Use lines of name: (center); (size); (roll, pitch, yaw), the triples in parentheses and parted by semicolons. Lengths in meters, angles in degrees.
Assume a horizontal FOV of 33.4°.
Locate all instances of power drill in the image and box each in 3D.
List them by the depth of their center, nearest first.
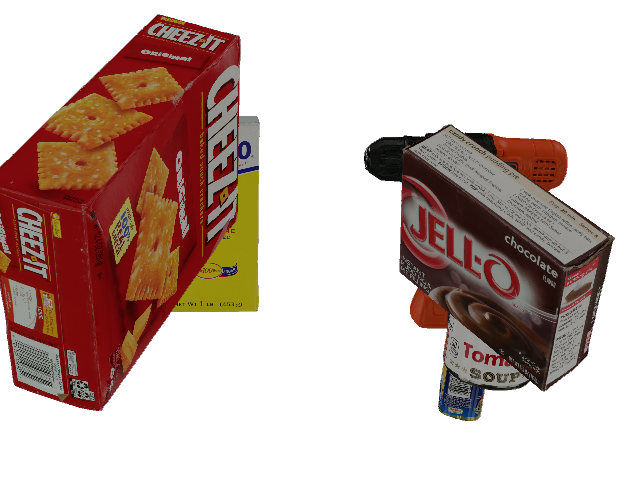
power drill: (0.128, -0.010, 0.992); (0.184, 0.188, 0.057); (2, 26, -2)

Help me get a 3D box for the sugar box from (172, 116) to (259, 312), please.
sugar box: (-0.102, -0.024, 0.970); (0.093, 0.176, 0.048); (-1, 15, -5)

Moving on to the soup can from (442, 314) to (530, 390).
soup can: (0.126, 0.046, 0.758); (0.068, 0.102, 0.068); (5, 23, -2)

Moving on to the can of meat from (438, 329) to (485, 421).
can of meat: (0.175, 0.159, 1.296); (0.057, 0.084, 0.102); (9, 21, 6)

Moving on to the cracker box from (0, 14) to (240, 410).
cracker box: (-0.120, -0.022, 0.687); (0.072, 0.164, 0.213); (16, 41, 13)

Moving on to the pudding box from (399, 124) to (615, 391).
pudding box: (0.088, 0.007, 0.538); (0.039, 0.090, 0.114); (-33, 52, -25)
